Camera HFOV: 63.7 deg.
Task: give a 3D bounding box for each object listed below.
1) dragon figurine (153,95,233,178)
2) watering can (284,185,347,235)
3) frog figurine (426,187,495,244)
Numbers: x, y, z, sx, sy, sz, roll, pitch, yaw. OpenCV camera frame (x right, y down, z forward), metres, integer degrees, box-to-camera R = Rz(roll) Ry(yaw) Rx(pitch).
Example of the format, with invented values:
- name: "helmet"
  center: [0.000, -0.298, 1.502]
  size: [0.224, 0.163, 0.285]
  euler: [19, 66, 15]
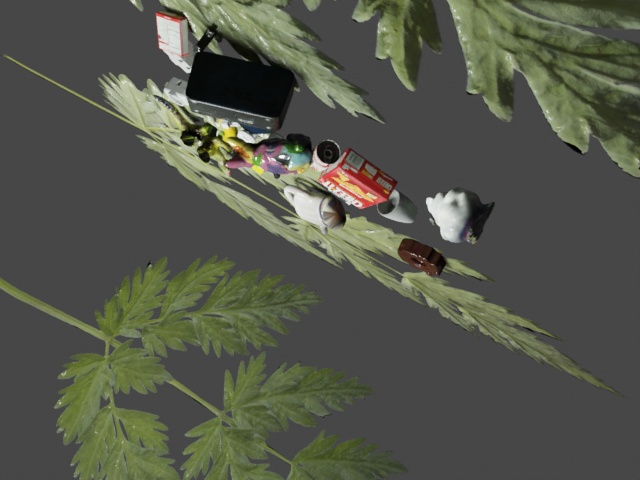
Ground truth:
- name: "dragon figurine"
  center: [-0.458, -0.380, 1.886]
  size: [0.405, 0.123, 0.244]
  euler: [46, 170, -25]
- name: "watering can"
  center: [0.006, -0.095, 1.886]
  size: [0.226, 0.105, 0.342]
  euler: [19, 163, 41]
- name: "frog figurine"
  center: [0.316, -0.069, 1.243]
  size: [0.161, 0.124, 0.134]
  euler: [32, 137, 32]
